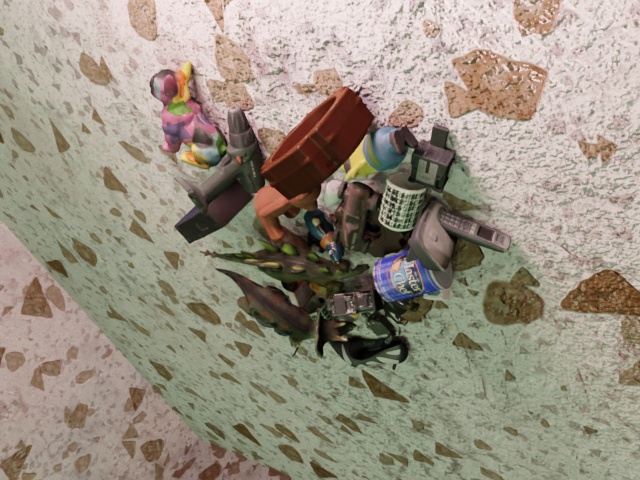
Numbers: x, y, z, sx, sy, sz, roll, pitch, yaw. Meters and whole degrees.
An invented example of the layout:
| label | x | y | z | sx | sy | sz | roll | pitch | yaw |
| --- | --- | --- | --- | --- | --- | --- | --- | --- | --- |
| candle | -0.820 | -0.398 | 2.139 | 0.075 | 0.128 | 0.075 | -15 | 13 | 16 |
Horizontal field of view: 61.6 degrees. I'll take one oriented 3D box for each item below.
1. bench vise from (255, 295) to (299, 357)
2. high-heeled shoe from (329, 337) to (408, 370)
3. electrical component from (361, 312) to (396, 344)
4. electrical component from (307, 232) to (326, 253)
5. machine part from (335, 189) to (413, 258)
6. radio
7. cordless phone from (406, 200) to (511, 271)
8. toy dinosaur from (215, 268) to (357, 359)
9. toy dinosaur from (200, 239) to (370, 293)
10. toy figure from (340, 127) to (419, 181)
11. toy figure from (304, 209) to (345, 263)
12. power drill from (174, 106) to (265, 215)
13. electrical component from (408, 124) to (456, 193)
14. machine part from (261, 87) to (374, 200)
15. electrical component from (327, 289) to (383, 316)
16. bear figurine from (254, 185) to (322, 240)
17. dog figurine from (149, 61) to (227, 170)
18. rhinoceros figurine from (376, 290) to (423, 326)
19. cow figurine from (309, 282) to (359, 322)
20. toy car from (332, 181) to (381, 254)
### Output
| label | x | y | z | sx | sy | sz | roll | pitch | yaw |
| --- | --- | --- | --- | --- | --- | --- | --- | --- | --- |
| bench vise | -0.117 | 0.230 | 1.657 | 0.223 | 0.129 | 0.240 | 38 | 152 | -1 |
| high-heeled shoe | 0.136 | 0.309 | 1.572 | 0.249 | 0.086 | 0.145 | 16 | 138 | 18 |
| electrical component | 0.165 | 0.241 | 1.495 | 0.078 | 0.045 | 0.102 | -15 | 121 | 46 |
| electrical component | -0.003 | -0.004 | 1.373 | 0.063 | 0.021 | 0.094 | 30 | 145 | 9 |
| machine part | 0.118 | -0.035 | 1.207 | 0.180 | 0.056 | 0.179 | 21 | 143 | 17 |
| radio | -0.291 | -0.072 | 1.441 | 0.073 | 0.131 | 0.230 | 49 | 143 | -15 |
| cordless phone | 0.273 | 0.009 | 1.052 | 0.184 | 0.146 | 0.088 | 19 | 135 | 14 |
| toy dinosaur | -0.102 | 0.189 | 1.418 | 0.405 | 0.131 | 0.192 | 30 | 163 | -11 |
| toy dinosaur | -0.094 | 0.059 | 1.388 | 0.472 | 0.105 | 0.198 | -1 | 159 | 30 |
| toy figure | 0.107 | -0.171 | 1.033 | 0.082 | 0.089 | 0.180 | 1 | 167 | -30 |
| toy figure | 0.015 | -0.011 | 1.269 | 0.057 | 0.064 | 0.155 | -52 | 57 | 26 |
| power drill | -0.225 | -0.168 | 1.223 | 0.086 | 0.207 | 0.231 | 36 | 161 | 35 |
| electrical component | 0.212 | -0.152 | 1.000 | 0.075 | 0.048 | 0.119 | 25 | 145 | 15 |
| machine part | -0.005 | -0.180 | 1.014 | 0.087 | 0.201 | 0.201 | 46 | 144 | -17 |
| electrical component | 0.088 | 0.161 | 1.378 | 0.134 | 0.058 | 0.115 | -8 | 171 | 15 |
| bear figurine | -0.057 | -0.088 | 1.244 | 0.196 | 0.120 | 0.131 | -9 | 129 | 39 |
| dog figurine | -0.298 | -0.288 | 1.223 | 0.192 | 0.108 | 0.219 | 27 | 142 | 13 |
| rhinoceros figurine | 0.194 | 0.128 | 1.326 | 0.112 | 0.073 | 0.190 | 30 | 148 | 28 |
| cow figurine | 0.042 | 0.166 | 1.498 | 0.167 | 0.068 | 0.098 | 33 | 151 | 6 |
| toy car | 0.073 | -0.041 | 1.145 | 0.089 | 0.053 | 0.202 | 21 | 138 | 12 |
